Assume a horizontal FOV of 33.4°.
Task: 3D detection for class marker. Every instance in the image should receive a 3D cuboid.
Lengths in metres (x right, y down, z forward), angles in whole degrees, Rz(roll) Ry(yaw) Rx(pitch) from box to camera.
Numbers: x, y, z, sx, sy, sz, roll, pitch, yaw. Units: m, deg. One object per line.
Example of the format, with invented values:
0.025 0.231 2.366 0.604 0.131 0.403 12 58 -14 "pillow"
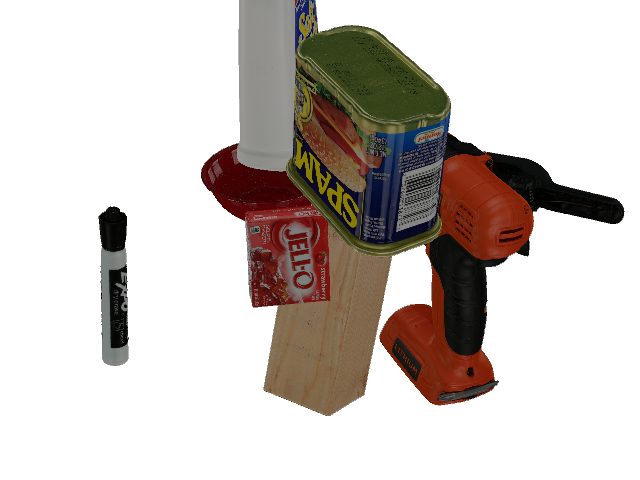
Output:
-0.142 0.032 0.736 0.020 0.121 0.020 4 29 -2 "marker"

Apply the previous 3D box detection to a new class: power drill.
0.082 0.010 0.781 0.057 0.188 0.185 -13 34 -19 "power drill"

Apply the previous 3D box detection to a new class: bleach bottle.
-0.038 -0.194 0.932 0.068 0.251 0.102 8 32 18 "bleach bottle"

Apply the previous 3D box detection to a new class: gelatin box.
-0.029 0.014 0.967 0.073 0.089 0.030 -5 26 -8 "gelatin box"

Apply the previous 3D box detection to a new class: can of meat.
0.025 -0.056 0.575 0.057 0.084 0.102 -19 45 -23 "can of meat"

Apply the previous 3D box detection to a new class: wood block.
0.010 0.075 1.187 0.090 0.206 0.090 18 17 25 "wood block"

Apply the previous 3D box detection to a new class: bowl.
-0.066 -0.066 1.322 0.162 0.055 0.162 -2 33 1 "bowl"

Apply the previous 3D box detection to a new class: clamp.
0.213 -0.045 1.053 0.120 0.039 0.171 -9 34 -15 "clamp"
